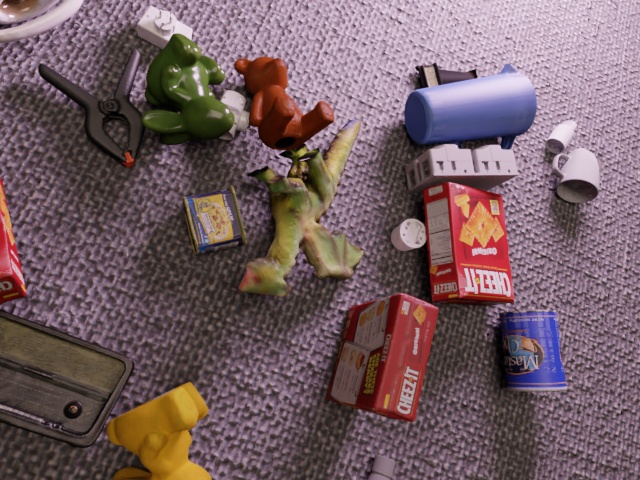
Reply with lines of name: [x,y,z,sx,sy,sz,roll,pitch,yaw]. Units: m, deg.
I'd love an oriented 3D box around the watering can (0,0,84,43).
watering can: [-0.472,-0.461,0.853,0.352,0.103,0.224,-43,91,-22]

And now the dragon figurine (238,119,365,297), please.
dragon figurine: [0.003,-0.046,0.906,0.417,0.121,0.240,-37,111,-39]
